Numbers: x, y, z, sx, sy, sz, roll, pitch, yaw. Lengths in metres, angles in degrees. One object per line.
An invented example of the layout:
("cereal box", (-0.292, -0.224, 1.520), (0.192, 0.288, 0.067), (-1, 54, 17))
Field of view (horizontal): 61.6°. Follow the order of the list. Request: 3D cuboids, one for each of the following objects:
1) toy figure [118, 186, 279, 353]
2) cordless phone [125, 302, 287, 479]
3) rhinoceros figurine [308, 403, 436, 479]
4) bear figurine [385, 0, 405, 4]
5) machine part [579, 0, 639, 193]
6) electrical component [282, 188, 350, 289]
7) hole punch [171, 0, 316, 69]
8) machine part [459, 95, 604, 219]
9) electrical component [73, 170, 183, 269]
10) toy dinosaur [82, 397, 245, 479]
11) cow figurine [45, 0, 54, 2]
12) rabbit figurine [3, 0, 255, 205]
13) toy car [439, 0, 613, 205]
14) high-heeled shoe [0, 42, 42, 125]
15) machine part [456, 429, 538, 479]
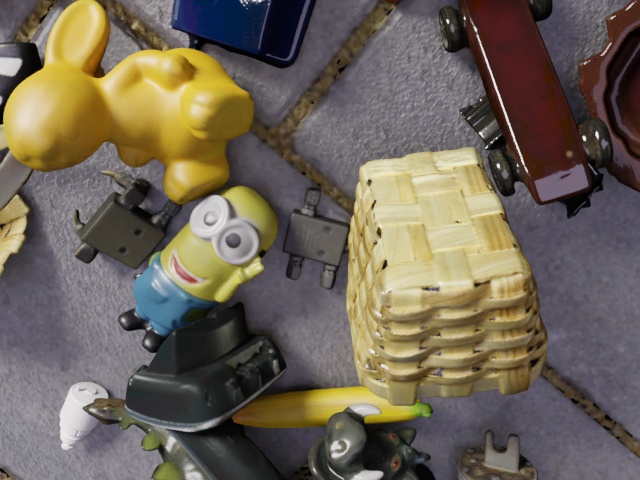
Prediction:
("toy figure", (-0.115, 0.024, 0.507), (0.082, 0.089, 0.180), (35, 112, -19))
("cordless phone", (-0.064, 0.156, 0.477), (0.184, 0.146, 0.088), (45, 112, 12))
("rhinoceros figurine", (0.052, 0.215, 0.494), (0.112, 0.073, 0.190), (-15, 136, 25))
("bear figurine", (0.075, -0.314, 0.417), (0.120, 0.131, 0.196), (-6, 70, 39))
("machine part", (0.303, -0.122, 0.429), (0.180, 0.056, 0.179), (8, 106, 27))
("electrical component", (-0.001, -0.002, 0.521), (0.063, 0.021, 0.094), (14, 102, 1))
("hole punch", (-0.066, -0.214, 0.449), (0.116, 0.092, 0.142), (20, 107, 4))
("machine part", (0.196, -0.085, 0.478), (0.084, 0.039, 0.139), (-39, 87, 6))
("electrical component", (-0.194, -0.018, 0.523), (0.078, 0.045, 0.102), (29, 107, -32))
("toy dinosaur", (-0.035, 0.300, 0.500), (0.471, 0.198, 0.105), (38, 105, -2))
("cow figurine", (-0.264, -0.272, 0.452), (0.195, 0.085, 0.127), (-32, 104, 13))
("rabbit figurine", (-0.162, -0.111, 0.430), (0.162, 0.173, 0.122), (61, 145, 12))
("toy car", (0.164, -0.125, 0.440), (0.089, 0.053, 0.202), (-18, 77, 11))
("high-heeled shoe", (-0.380, -0.172, 0.479), (0.248, 0.086, 0.145), (32, 109, -13))
("machine part", (0.176, 0.303, 0.546), (0.079, 0.079, 0.243), (0, 103, 4))
